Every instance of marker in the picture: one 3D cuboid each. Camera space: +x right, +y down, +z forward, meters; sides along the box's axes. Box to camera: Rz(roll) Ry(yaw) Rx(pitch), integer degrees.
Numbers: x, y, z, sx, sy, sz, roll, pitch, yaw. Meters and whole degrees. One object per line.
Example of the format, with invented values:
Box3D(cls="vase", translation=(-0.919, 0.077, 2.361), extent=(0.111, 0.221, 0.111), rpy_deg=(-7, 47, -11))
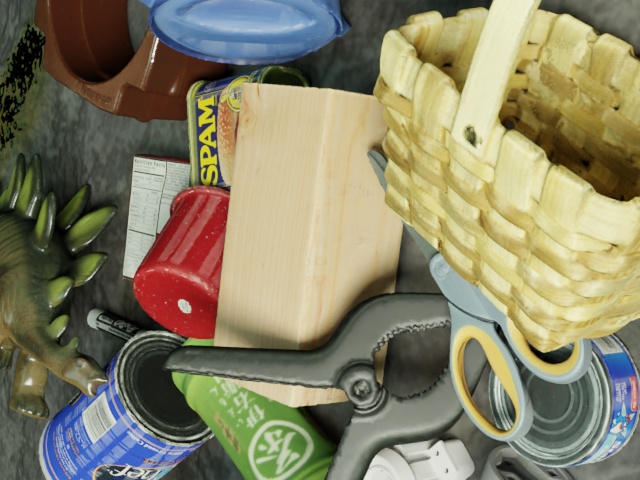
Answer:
Box3D(cls="marker", translation=(-0.171, 0.085, 0.965), extent=(0.121, 0.020, 0.020), rpy_deg=(15, 101, 46))

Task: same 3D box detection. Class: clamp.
Box3D(cls="clamp", translation=(0.016, 0.088, 0.661), extent=(0.210, 0.036, 0.164), rpy_deg=(-38, 81, -3))

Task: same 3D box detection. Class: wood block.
Box3D(cls="wood block", translation=(-0.005, 0.001, 0.738), extent=(0.091, 0.090, 0.206), rpy_deg=(13, 99, 46))

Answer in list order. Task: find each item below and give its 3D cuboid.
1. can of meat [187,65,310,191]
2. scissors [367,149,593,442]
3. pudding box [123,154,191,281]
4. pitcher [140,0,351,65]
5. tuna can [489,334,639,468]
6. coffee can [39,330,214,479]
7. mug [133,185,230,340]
Box3D(cls="can of meat", translation=(-0.052, -0.078, 0.814), extent=(0.084, 0.057, 0.102), rpy_deg=(-6, 86, 44))
Box3D(cls="scissors", translation=(0.093, 0.016, 0.628), extent=(0.096, 0.016, 0.202), rpy_deg=(-28, 69, 31))
Box3D(cls="pudding box", translation=(-0.125, -0.014, 0.903), extent=(0.090, 0.039, 0.113), rpy_deg=(12, 96, 47))
Box3D(cls="pitcher", translation=(-0.058, -0.257, 0.746), extent=(0.145, 0.149, 0.243), rpy_deg=(-3, 78, 13))
Box3D(cls="tuna can", translation=(0.141, 0.089, 0.622), extent=(0.086, 0.033, 0.086), rpy_deg=(-1, 88, 46))
Box3D(cls="coffee can", translation=(-0.157, 0.153, 0.888), extent=(0.141, 0.102, 0.103), rpy_deg=(-43, 60, 37))
Box3D(cls="mug", translation=(-0.097, 0.022, 0.808), extent=(0.117, 0.093, 0.081), rpy_deg=(-9, 39, 36))
